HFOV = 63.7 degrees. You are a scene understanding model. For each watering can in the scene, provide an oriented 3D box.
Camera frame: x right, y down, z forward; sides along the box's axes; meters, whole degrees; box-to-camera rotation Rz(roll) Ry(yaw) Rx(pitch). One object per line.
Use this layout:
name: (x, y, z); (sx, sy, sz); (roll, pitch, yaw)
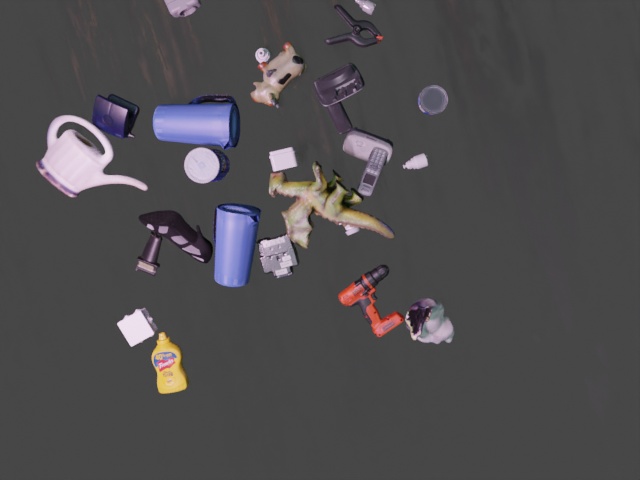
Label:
watering can: (-0.714, -0.219, 1.581); (0.223, 0.104, 0.347); (-44, 93, 7)

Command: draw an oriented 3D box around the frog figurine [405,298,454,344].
frog figurine: (0.350, 0.254, 1.604); (0.158, 0.123, 0.137); (16, 90, -36)

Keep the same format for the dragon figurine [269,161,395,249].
dragon figurine: (0.005, -0.078, 1.557); (0.412, 0.122, 0.241); (46, 101, 9)
